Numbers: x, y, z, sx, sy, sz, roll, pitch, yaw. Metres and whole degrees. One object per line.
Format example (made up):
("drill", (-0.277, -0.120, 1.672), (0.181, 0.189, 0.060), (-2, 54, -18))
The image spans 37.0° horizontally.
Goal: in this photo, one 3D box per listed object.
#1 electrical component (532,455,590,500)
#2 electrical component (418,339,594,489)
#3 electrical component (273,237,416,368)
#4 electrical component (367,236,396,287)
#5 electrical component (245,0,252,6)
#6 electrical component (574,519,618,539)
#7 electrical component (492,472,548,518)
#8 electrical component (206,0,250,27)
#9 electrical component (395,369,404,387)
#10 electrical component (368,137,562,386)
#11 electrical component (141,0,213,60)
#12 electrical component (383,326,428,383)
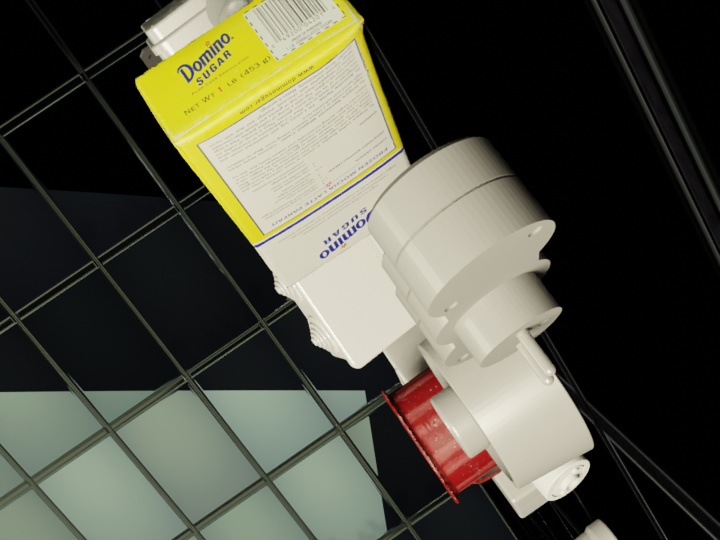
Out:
("electrical component", (0.110, 0.110, 0.667), (0.065, 0.044, 0.044), (48, 174, 35))
("electrical component", (0.075, 0.073, 0.611), (0.108, 0.060, 0.108), (55, 178, 4))
("electrical component", (0.000, 0.000, 0.677), (0.099, 0.100, 0.048), (56, 165, -12))
("electrical component", (0.038, -0.001, 0.555), (0.081, 0.043, 0.043), (55, 178, 12))
("electrical component", (-0.035, -0.110, 0.542), (0.062, 0.048, 0.048), (49, 179, -16))
("electrical component", (0.170, 0.213, 0.795), (0.040, 0.046, 0.040), (56, 177, 4))
("electrical component", (0.115, 0.136, 0.834), (0.083, 0.047, 0.075), (54, 177, 37))
("electrical component", (-0.065, -0.149, 0.594), (0.062, 0.043, 0.043), (56, 178, 36))
("electrical component", (0.051, 0.062, 1.000), (0.096, 0.061, 0.062), (64, 175, -6))
("electrical component", (0.049, 0.011, 0.399), (0.073, 0.052, 0.138), (55, 177, 18))
("electrical component", (-0.117, -0.177, 0.803), (0.057, 0.078, 0.113), (53, 178, -20))
("electrical component", (0.062, 0.076, 0.888), (0.108, 0.060, 0.108), (55, 177, 4))
